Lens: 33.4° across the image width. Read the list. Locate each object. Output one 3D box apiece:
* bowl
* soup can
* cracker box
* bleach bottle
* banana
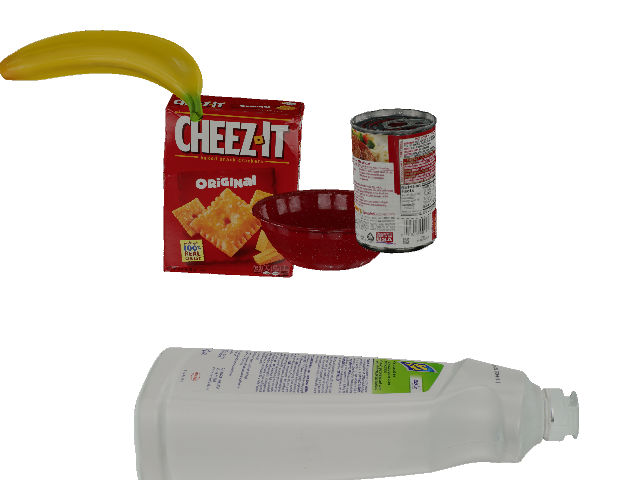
[{"bbox_3d":[0.009,-0.008,1.112,0.162,0.055,0.162,0,17,0],"label":"bowl"},{"bbox_3d":[0.060,-0.048,0.859,0.068,0.102,0.068,-3,21,1],"label":"soup can"},{"bbox_3d":[-0.108,-0.064,1.310,0.164,0.214,0.072,4,22,-1],"label":"cracker box"},{"bbox_3d":[0.025,0.105,0.628,0.251,0.068,0.102,0,18,4],"label":"bleach bottle"},{"bbox_3d":[-0.178,-0.151,0.909,0.198,0.069,0.037,13,-40,18],"label":"banana"}]
